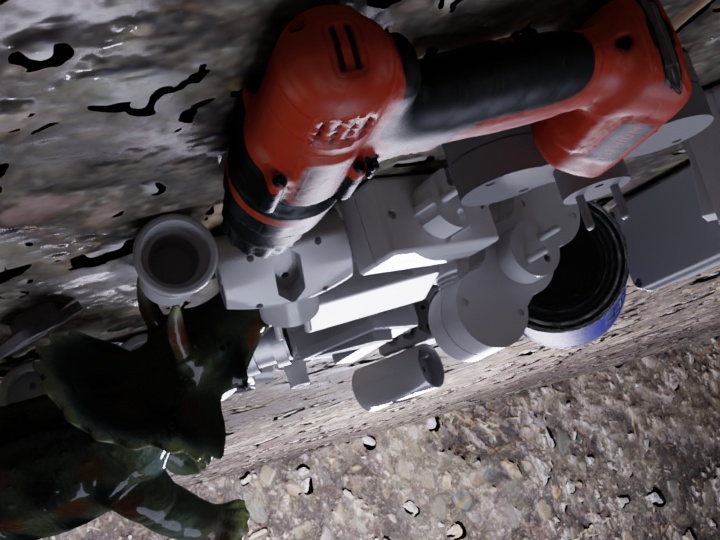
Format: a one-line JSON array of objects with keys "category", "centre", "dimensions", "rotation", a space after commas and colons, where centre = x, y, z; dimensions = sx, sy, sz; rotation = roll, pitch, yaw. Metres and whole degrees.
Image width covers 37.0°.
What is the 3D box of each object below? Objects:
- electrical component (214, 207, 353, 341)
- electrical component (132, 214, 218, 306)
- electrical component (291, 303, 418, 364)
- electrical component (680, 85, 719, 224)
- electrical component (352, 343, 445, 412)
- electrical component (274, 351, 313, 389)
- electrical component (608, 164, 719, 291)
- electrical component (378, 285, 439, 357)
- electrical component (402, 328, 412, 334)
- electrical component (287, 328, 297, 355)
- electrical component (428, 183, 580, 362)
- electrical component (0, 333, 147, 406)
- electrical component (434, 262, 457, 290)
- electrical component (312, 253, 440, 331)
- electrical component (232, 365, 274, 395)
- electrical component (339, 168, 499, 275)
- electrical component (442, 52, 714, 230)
[{"category": "electrical component", "centre": [-0.045, 0.008, 0.645], "dimensions": [0.077, 0.043, 0.079], "rotation": [-15, 123, -11]}, {"category": "electrical component", "centre": [-0.103, -0.002, 0.591], "dimensions": [0.044, 0.044, 0.065], "rotation": [-14, 172, -16]}, {"category": "electrical component", "centre": [-0.011, 0.038, 0.848], "dimensions": [0.096, 0.061, 0.062], "rotation": [-25, 166, 33]}, {"category": "electrical component", "centre": [0.233, -0.062, 0.652], "dimensions": [0.061, 0.096, 0.062], "rotation": [-21, 167, 22]}, {"category": "electrical component", "centre": [0.045, 0.100, 1.015], "dimensions": [0.077, 0.043, 0.079], "rotation": [-24, 166, 31]}, {"category": "electrical component", "centre": [-0.060, 0.070, 0.921], "dimensions": [0.048, 0.062, 0.048], "rotation": [-16, 168, -4]}, {"category": "electrical component", "centre": [0.261, -0.037, 0.851], "dimensions": [0.057, 0.078, 0.113], "rotation": [-12, 167, -36]}, {"category": "electrical component", "centre": [0.059, 0.050, 1.034], "dimensions": [0.083, 0.047, 0.076], "rotation": [-19, 168, 9]}, {"category": "electrical component", "centre": [-0.003, 0.047, 0.940], "dimensions": [0.077, 0.044, 0.079], "rotation": [-13, 168, -19]}, {"category": "electrical component", "centre": [-0.086, 0.060, 0.881], "dimensions": [0.055, 0.045, 0.045], "rotation": [-22, 167, 22]}, {"category": "electrical component", "centre": [0.102, -0.008, 0.685], "dimensions": [0.138, 0.052, 0.074], "rotation": [-57, -170, -30]}, {"category": "electrical component", "centre": [-0.206, 0.092, 0.838], "dimensions": [0.138, 0.052, 0.073], "rotation": [-14, 168, -12]}, {"category": "electrical component", "centre": [0.073, 0.003, 0.803], "dimensions": [0.043, 0.062, 0.043], "rotation": [-16, 168, -4]}, {"category": "electrical component", "centre": [0.000, 0.000, 0.721], "dimensions": [0.100, 0.048, 0.099], "rotation": [-16, 168, -7]}, {"category": "electrical component", "centre": [-0.099, 0.084, 0.959], "dimensions": [0.079, 0.044, 0.077], "rotation": [-5, 167, -8]}, {"category": "electrical component", "centre": [0.045, -0.035, 0.629], "dimensions": [0.083, 0.047, 0.076], "rotation": [-8, 165, -36]}, {"category": "electrical component", "centre": [0.119, -0.058, 0.566], "dimensions": [0.138, 0.073, 0.052], "rotation": [-18, 168, 2]}]
